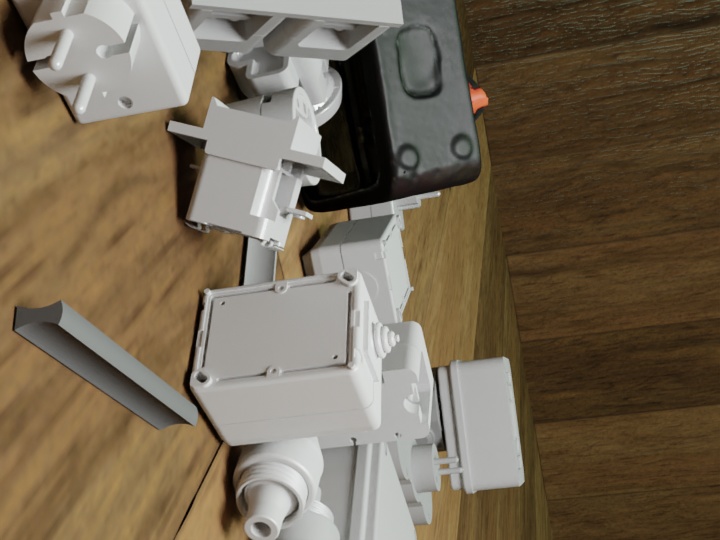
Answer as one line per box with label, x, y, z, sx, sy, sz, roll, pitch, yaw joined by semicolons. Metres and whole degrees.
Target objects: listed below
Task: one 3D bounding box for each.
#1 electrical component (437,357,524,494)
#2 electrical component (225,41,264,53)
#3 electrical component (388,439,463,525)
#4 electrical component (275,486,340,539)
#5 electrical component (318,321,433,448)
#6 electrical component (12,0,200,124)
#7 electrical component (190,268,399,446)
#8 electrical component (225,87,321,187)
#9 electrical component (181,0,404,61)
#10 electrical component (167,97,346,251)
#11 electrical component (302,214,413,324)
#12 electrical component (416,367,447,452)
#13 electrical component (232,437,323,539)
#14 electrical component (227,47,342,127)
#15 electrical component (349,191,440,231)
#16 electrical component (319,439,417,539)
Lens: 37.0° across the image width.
electrical component;0.106;0.134;0.938;0.078;0.057;0.113;29;54;-76
electrical component;-0.053;-0.163;0.586;0.083;0.076;0.047;50;34;-69
electrical component;0.042;0.155;0.837;0.138;0.074;0.052;67;19;-52
electrical component;-0.032;0.140;0.567;0.062;0.043;0.043;-85;163;-51
electrical component;-0.005;0.065;0.628;0.055;0.089;0.050;-79;158;-58
electrical component;-0.098;-0.087;0.389;0.075;0.047;0.083;-87;164;-44
electrical component;-0.026;0.045;0.525;0.061;0.096;0.061;70;16;-47
electrical component;-0.052;-0.071;0.603;0.055;0.047;0.055;-8;90;-78
electrical component;-0.050;-0.200;0.521;0.060;0.105;0.186;-20;-106;60
electrical component;-0.053;-0.045;0.527;0.042;0.081;0.063;29;77;-75
electrical component;0.000;0.000;0.770;0.096;0.061;0.061;-60;141;-72
electrical component;0.048;0.124;0.944;0.080;0.051;0.080;-8;90;-78
electrical component;-0.043;0.108;0.536;0.062;0.043;0.043;-75;154;-60
electrical component;-0.044;-0.120;0.651;0.057;0.058;0.078;66;19;-45
electrical component;0.030;-0.069;0.924;0.047;0.077;0.065;27;55;-76
electrical component;-0.005;0.172;0.643;0.108;0.056;0.108;-84;162;-50
